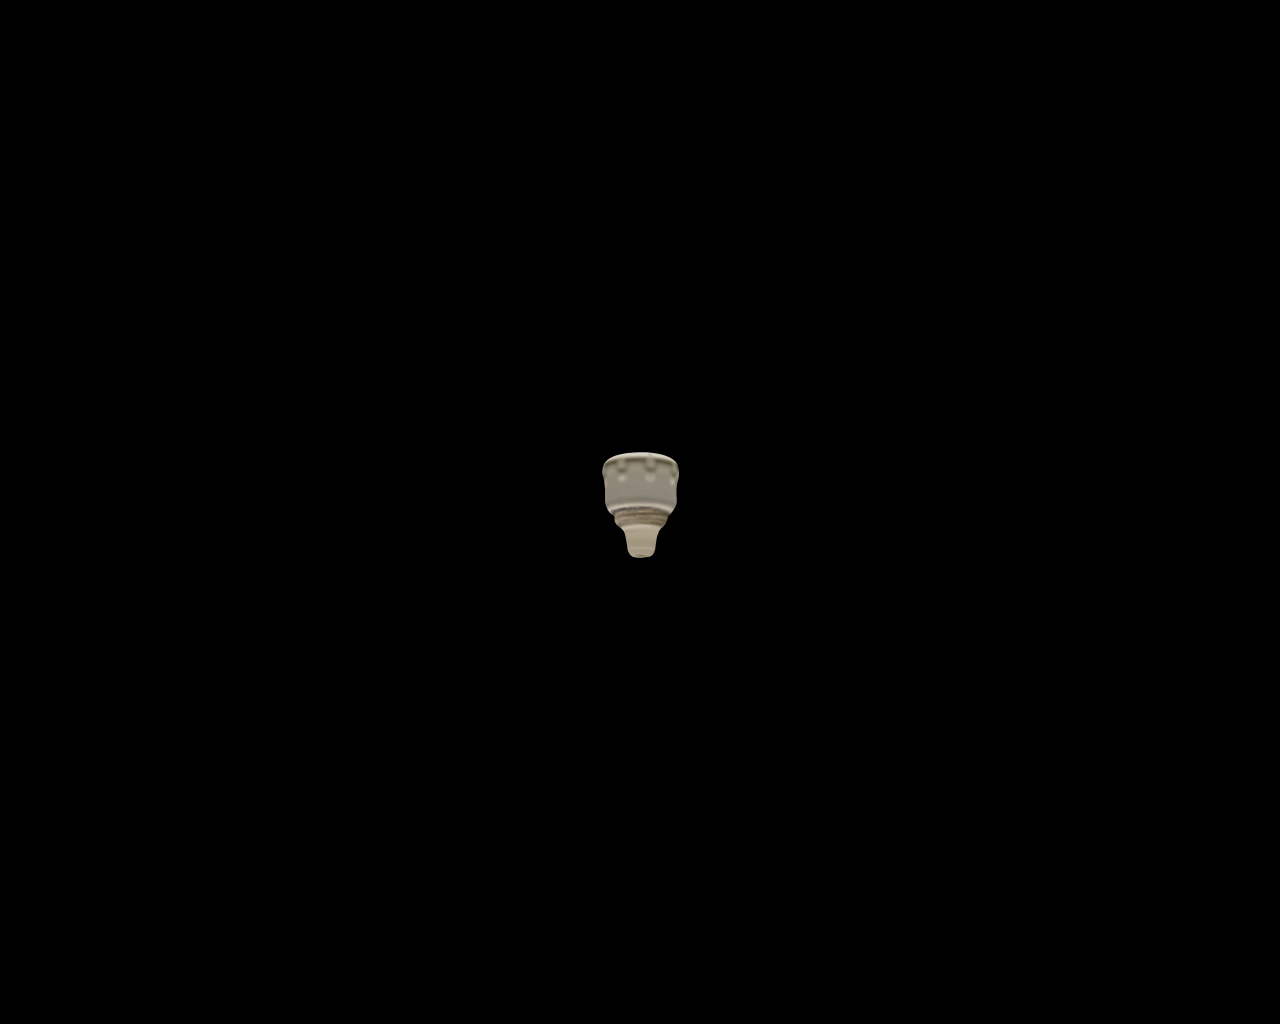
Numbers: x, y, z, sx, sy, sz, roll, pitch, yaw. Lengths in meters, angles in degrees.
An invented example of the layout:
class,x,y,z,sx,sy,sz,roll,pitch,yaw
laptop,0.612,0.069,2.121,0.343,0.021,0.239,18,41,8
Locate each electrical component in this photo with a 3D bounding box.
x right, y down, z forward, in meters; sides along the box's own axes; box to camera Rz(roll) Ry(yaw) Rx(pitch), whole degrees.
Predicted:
class,x,y,z,sx,sy,sz,roll,pitch,yaw
electrical component,0.001,-0.003,0.650,0.048,0.062,0.048,0,-11,0
